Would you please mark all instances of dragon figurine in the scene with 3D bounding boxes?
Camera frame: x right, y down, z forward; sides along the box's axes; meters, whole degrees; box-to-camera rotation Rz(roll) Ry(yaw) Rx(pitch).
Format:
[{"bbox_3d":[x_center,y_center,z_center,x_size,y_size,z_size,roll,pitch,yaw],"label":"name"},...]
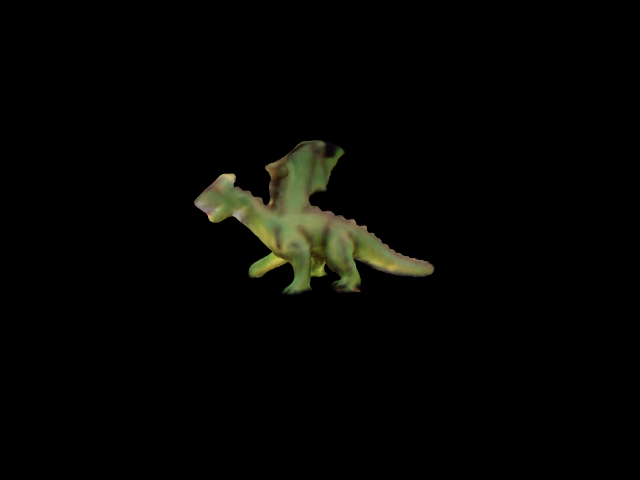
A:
[{"bbox_3d":[0.003,-0.043,0.850,0.411,0.241,0.123,-3,8,-18],"label":"dragon figurine"}]
